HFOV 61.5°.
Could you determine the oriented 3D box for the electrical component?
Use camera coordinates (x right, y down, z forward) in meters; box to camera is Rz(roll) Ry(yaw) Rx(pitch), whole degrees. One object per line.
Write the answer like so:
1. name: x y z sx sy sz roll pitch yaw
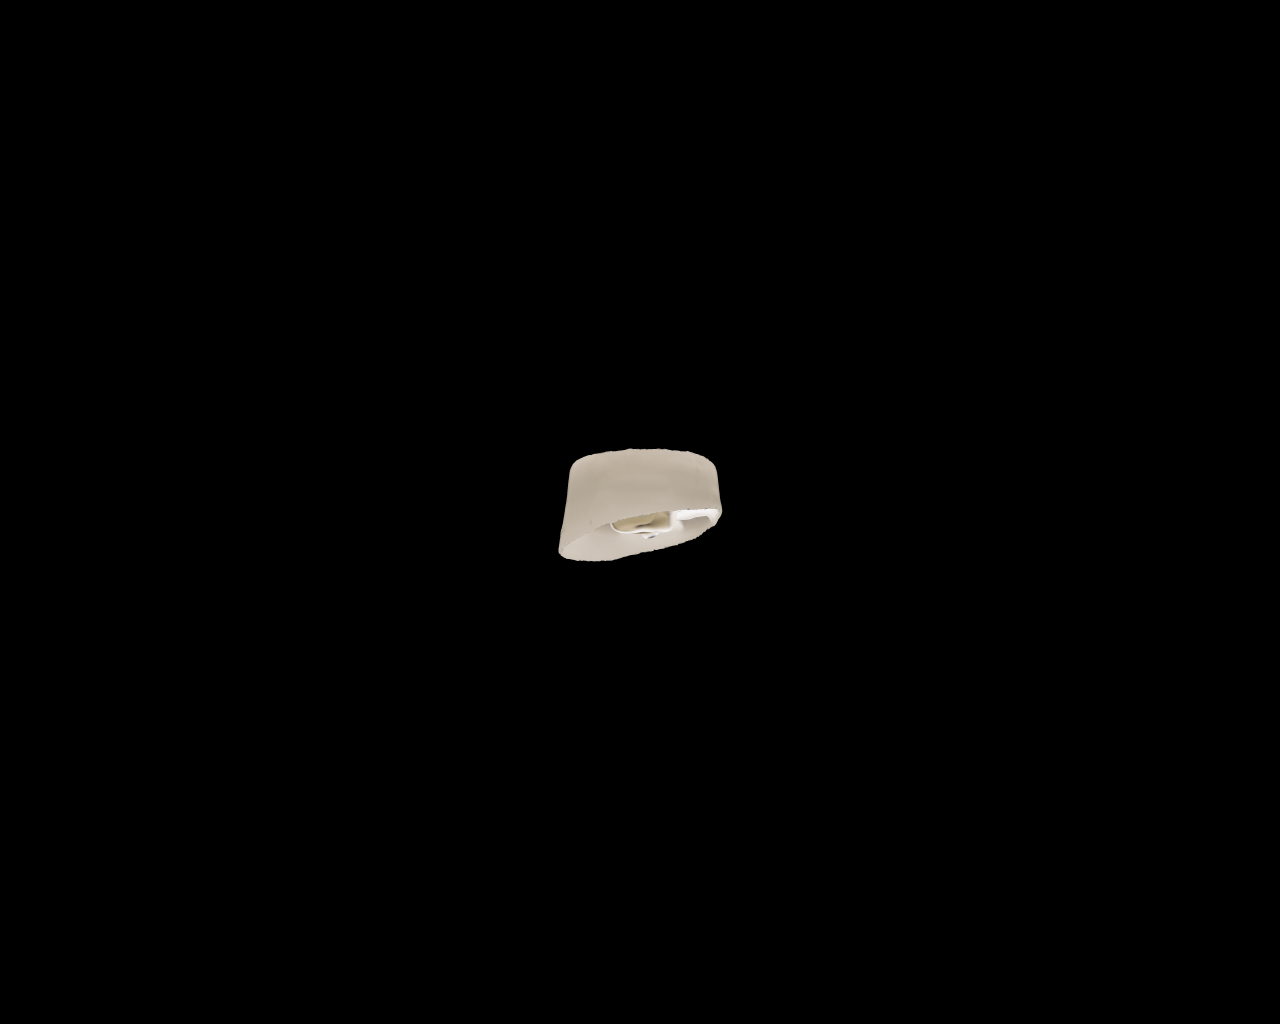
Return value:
1. electrical component: 0.001 -0.003 0.650 0.099 0.064 0.099 0 -14 0
